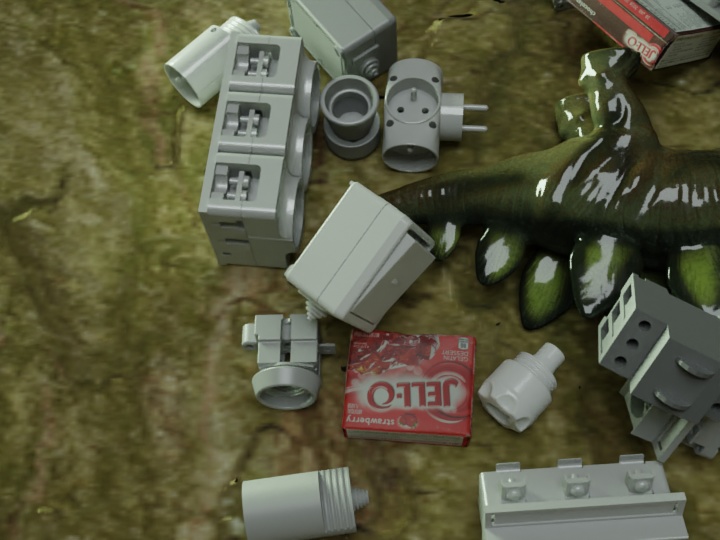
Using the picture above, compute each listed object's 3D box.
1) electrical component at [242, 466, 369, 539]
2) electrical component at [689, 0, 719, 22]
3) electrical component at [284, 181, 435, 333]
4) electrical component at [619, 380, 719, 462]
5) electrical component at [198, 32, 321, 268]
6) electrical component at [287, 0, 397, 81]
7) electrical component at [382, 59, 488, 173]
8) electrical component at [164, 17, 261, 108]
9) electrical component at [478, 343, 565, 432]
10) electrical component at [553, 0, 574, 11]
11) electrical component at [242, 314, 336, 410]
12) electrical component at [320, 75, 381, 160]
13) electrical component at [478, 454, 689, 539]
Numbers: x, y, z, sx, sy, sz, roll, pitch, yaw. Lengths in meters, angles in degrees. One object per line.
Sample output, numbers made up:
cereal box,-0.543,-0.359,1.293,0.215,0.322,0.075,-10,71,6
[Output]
electrical component,-0.034,0.155,0.710,0.081,0.043,0.043,-8,66,-1
electrical component,0.307,-0.225,0.825,0.186,0.060,0.105,42,37,19
electrical component,0.000,0.000,0.730,0.061,0.062,0.096,36,91,23
electrical component,0.213,0.090,0.712,0.064,0.042,0.081,22,29,-10
electrical component,-0.069,-0.087,0.794,0.062,0.089,0.150,4,66,5
electrical component,-0.008,-0.191,0.853,0.061,0.061,0.096,-35,69,-12
electrical component,0.059,-0.118,0.827,0.079,0.044,0.077,3,66,4
electrical component,-0.112,-0.172,0.860,0.043,0.043,0.081,41,74,18
electrical component,0.115,0.077,0.738,0.043,0.043,0.062,40,72,18
electrical component,0.176,-0.250,0.881,0.081,0.042,0.063,-10,69,0
electrical component,-0.050,0.064,0.751,0.066,0.048,0.055,-1,58,2
electrical component,-0.007,-0.115,0.823,0.045,0.055,0.045,-1,66,2
electrical component,0.138,0.160,0.688,0.121,0.078,0.063,-4,44,1
